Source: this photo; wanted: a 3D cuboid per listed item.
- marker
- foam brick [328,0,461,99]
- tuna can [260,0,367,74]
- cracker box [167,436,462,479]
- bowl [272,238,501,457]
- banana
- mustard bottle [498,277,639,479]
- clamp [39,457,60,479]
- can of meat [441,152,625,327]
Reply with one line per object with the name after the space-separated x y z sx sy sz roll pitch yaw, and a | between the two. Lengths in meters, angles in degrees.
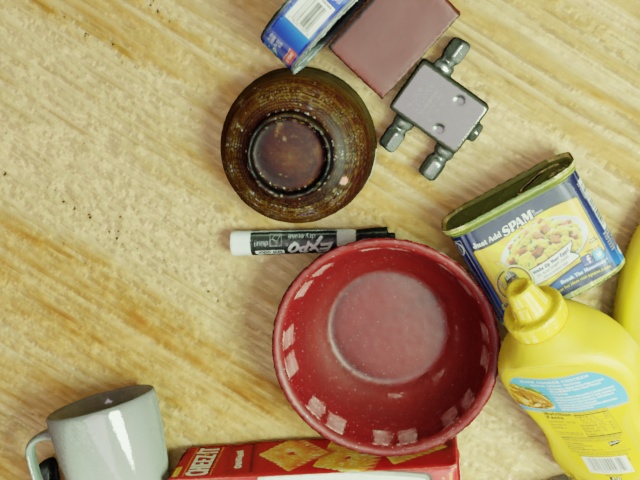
-0.005 0.001 0.781 0.121 0.020 0.020 -2 103 7 | marker
0.051 -0.143 0.723 0.051 0.053 0.078 42 105 -4 | foam brick
0.000 -0.153 0.710 0.034 0.086 0.086 44 104 -3 | tuna can
0.005 0.237 0.808 0.214 0.072 0.164 -5 102 9 | cracker box
0.048 0.071 0.772 0.162 0.055 0.162 2 103 6 | bowl
0.244 0.027 0.747 0.069 0.037 0.198 20 105 2 | banana
0.175 0.095 0.720 0.096 0.058 0.191 -10 130 39 | mustard bottle
-0.190 0.268 0.857 0.120 0.039 0.171 20 103 6 | clamp
0.149 0.001 0.743 0.102 0.057 0.084 -29 100 13 | can of meat
